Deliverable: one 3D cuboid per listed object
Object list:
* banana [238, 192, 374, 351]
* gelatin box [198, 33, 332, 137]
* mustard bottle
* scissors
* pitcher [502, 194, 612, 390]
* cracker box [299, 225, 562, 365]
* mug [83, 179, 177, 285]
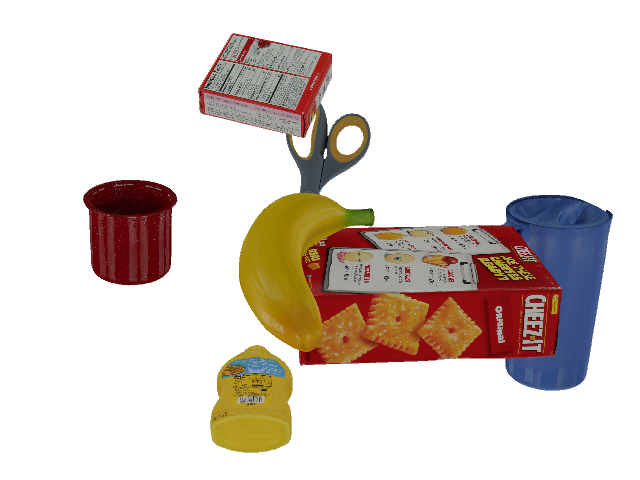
[{"bbox_3d":[-0.015,0.008,0.649,0.070,0.037,0.197,3,24,11],"label":"banana"},{"bbox_3d":[-0.043,-0.123,0.844,0.089,0.073,0.030,13,-38,11],"label":"gelatin box"},{"bbox_3d":[-0.083,0.187,1.340,0.096,0.058,0.191,-2,26,0],"label":"mustard bottle"},{"bbox_3d":[0.007,-0.049,1.087,0.096,0.202,0.016,-3,-11,-2],"label":"scissors"},{"bbox_3d":[0.294,0.071,1.395,0.149,0.243,0.144,5,21,14],"label":"pitcher"},{"bbox_3d":[0.082,0.045,0.932,0.213,0.072,0.164,-1,20,-4],"label":"cracker box"},{"bbox_3d":[-0.192,-0.012,1.096,0.093,0.081,0.117,5,26,2],"label":"mug"}]
